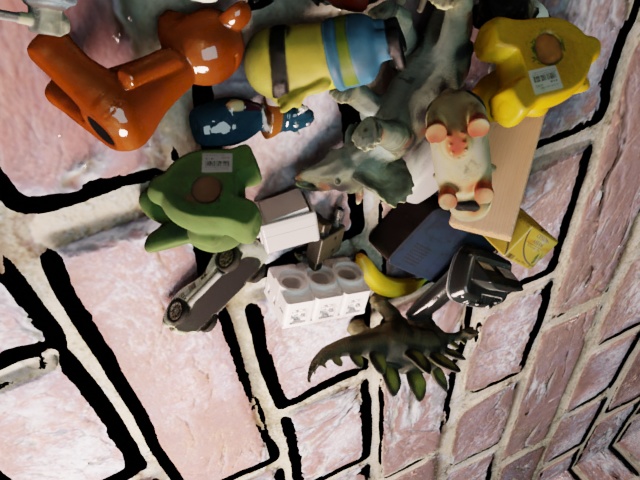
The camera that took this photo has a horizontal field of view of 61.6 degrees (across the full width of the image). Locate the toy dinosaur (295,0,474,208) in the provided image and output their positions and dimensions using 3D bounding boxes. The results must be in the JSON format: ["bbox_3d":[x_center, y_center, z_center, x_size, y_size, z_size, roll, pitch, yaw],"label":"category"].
[{"bbox_3d":[0.125,-0.202,0.705,0.404,0.131,0.192,-53,151,9],"label":"toy dinosaur"}]

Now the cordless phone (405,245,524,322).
[{"bbox_3d":[0.254,0.100,0.972,0.146,0.089,0.184,14,131,-40],"label":"cordless phone"}]

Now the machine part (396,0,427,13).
[{"bbox_3d":[0.142,-0.360,0.564,0.079,0.079,0.243,15,100,-38],"label":"machine part"}]

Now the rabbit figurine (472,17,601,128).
[{"bbox_3d":[0.253,-0.208,0.679,0.162,0.122,0.173,-25,175,-12],"label":"rabbit figurine"}]

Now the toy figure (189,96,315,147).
[{"bbox_3d":[-0.080,-0.151,0.663,0.154,0.064,0.057,-15,95,-25],"label":"toy figure"}]

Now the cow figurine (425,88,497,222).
[{"bbox_3d":[0.179,-0.100,0.681,0.086,0.127,0.194,-8,133,18],"label":"cow figurine"}]

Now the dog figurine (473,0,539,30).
[{"bbox_3d":[0.274,-0.346,0.644,0.172,0.121,0.190,-4,133,7],"label":"dog figurine"}]

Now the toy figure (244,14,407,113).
[{"bbox_3d":[0.004,-0.209,0.604,0.180,0.082,0.089,-11,116,16],"label":"toy figure"}]

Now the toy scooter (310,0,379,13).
[{"bbox_3d":[0.001,-0.319,0.553,0.135,0.075,0.183,-19,133,-11],"label":"toy scooter"}]

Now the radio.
[{"bbox_3d":[0.209,0.002,0.955,0.229,0.073,0.131,21,113,-42],"label":"radio"}]

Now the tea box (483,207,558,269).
[{"bbox_3d":[0.302,-0.037,0.903,0.098,0.170,0.068,20,117,-42],"label":"tea box"}]

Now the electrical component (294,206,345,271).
[{"bbox_3d":[-0.001,-0.002,0.851,0.078,0.045,0.102,-37,148,-39],"label":"electrical component"}]

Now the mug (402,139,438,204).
[{"bbox_3d":[0.168,-0.109,0.836,0.109,0.081,0.107,8,133,-40],"label":"mug"}]

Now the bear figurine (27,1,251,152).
[{"bbox_3d":[-0.171,-0.188,0.554,0.132,0.120,0.196,40,72,-5],"label":"bear figurine"}]

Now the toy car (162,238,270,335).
[{"bbox_3d":[-0.157,0.071,0.813,0.201,0.056,0.073,-45,141,13],"label":"toy car"}]

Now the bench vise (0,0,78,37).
[{"bbox_3d":[-0.172,-0.264,0.407,0.129,0.241,0.223,-7,109,-71],"label":"bench vise"}]

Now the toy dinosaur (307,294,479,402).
[{"bbox_3d":[0.145,0.195,0.994,0.471,0.199,0.105,3,123,-34],"label":"toy dinosaur"}]

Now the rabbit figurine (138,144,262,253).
[{"bbox_3d":[-0.147,-0.025,0.689,0.159,0.121,0.170,-10,158,-8],"label":"rabbit figurine"}]
